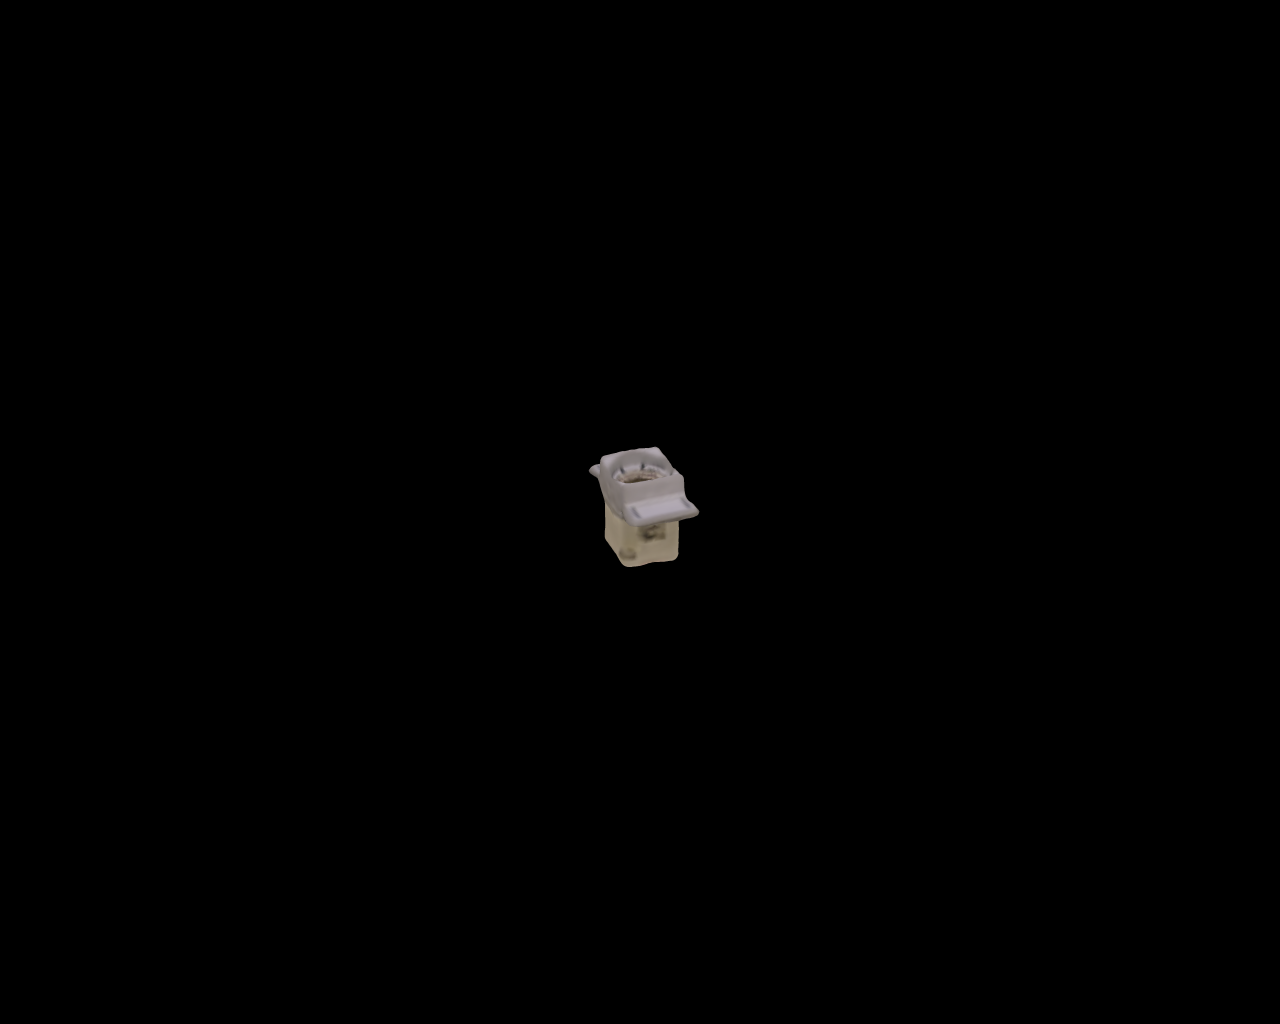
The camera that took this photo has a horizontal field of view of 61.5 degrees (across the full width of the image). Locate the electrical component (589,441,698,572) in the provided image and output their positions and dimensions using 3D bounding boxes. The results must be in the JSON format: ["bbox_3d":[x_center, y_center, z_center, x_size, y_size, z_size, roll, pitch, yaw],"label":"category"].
[{"bbox_3d":[0.001,-0.003,0.650,0.042,0.063,0.081,-9,30,-16],"label":"electrical component"}]
